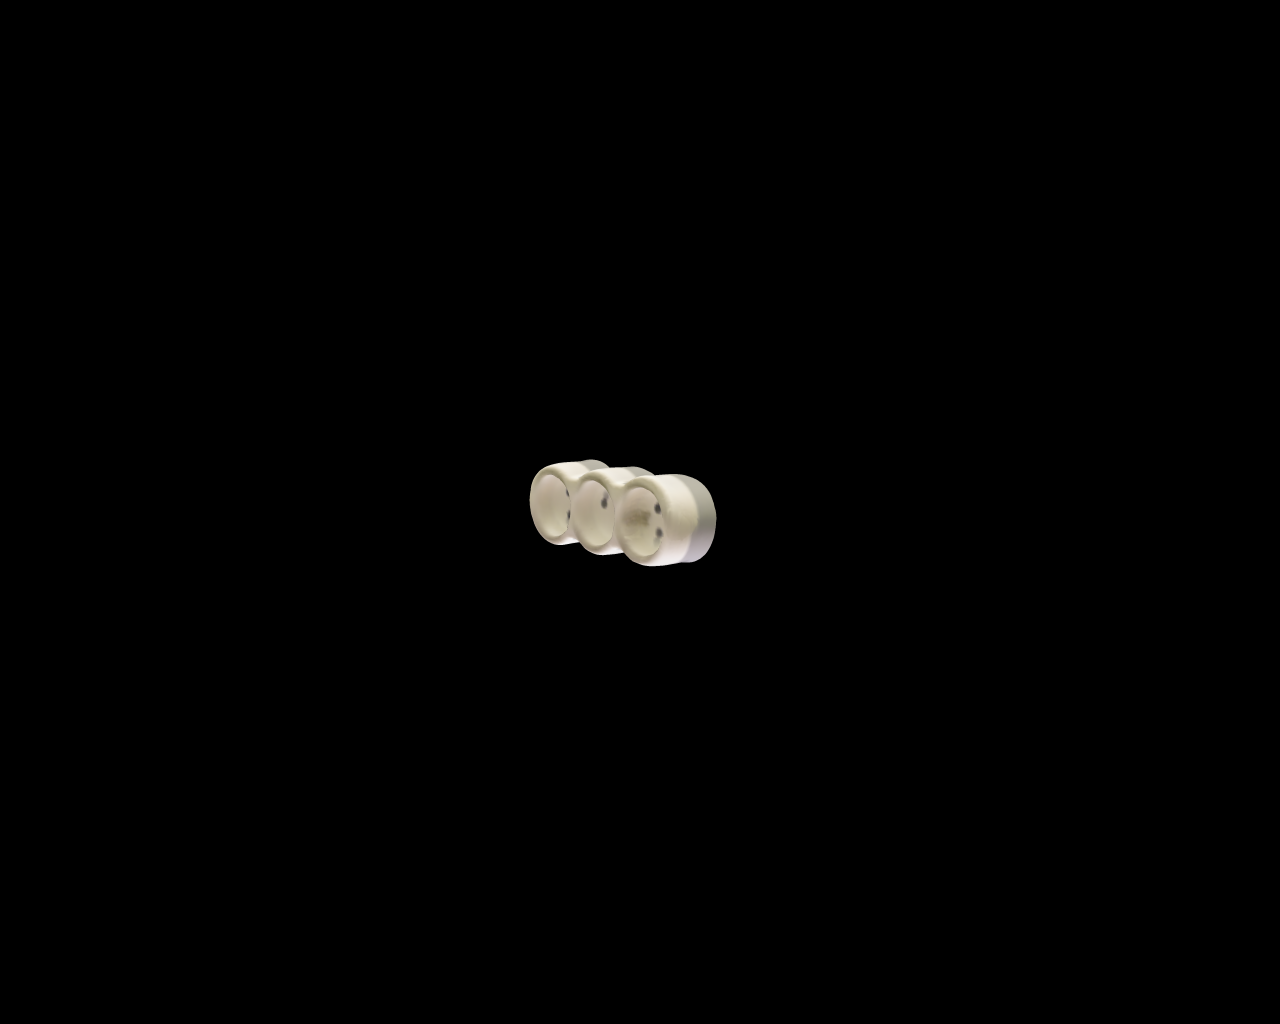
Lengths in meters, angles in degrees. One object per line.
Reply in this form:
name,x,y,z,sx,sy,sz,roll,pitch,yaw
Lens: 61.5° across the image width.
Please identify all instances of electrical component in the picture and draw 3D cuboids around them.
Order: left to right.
electrical component,0.001,-0.003,0.650,0.074,0.052,0.138,-7,12,-39
